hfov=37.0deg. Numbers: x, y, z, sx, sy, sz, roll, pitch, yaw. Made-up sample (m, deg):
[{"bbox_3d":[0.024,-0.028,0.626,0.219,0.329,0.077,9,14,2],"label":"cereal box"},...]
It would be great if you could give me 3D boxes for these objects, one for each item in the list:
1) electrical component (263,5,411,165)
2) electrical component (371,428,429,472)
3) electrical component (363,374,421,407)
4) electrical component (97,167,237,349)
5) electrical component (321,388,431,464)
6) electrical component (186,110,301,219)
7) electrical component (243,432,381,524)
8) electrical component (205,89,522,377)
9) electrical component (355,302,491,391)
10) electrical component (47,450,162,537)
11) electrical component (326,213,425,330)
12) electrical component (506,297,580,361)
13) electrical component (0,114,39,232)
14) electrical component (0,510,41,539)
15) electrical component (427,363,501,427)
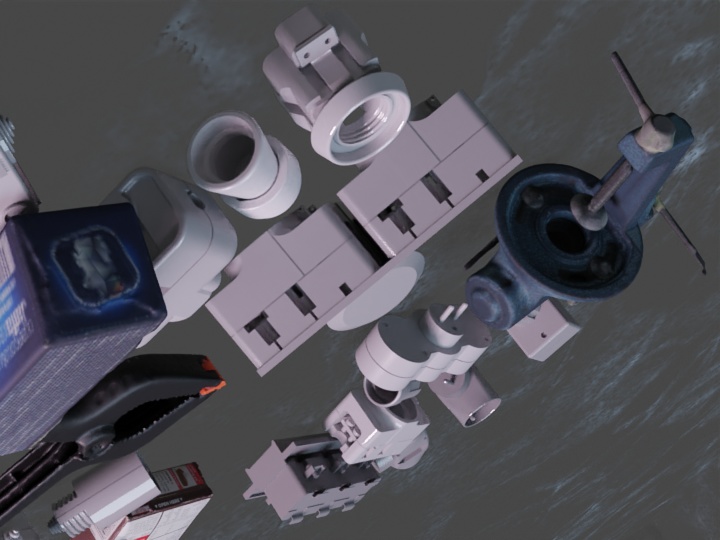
[{"bbox_3d":[-0.010,-0.092,0.561,0.058,0.057,0.078,-35,155,-3],"label":"electrical component"},{"bbox_3d":[0.028,0.180,1.098,0.079,0.043,0.077,-31,155,-13],"label":"electrical component"},{"bbox_3d":[0.031,0.101,0.972,0.040,0.040,0.046,-48,158,23],"label":"electrical component"},{"bbox_3d":[-0.116,-0.004,0.580,0.095,0.053,0.059,-43,154,14],"label":"electrical component"},{"bbox_3d":[0.018,0.140,1.008,0.055,0.050,0.089,-49,153,25],"label":"electrical component"},{"bbox_3d":[-0.061,-0.055,0.575,0.045,0.045,0.055,-40,155,7],"label":"electrical component"},{"bbox_3d":[-0.039,0.192,1.008,0.078,0.063,0.121,-48,153,24],"label":"electrical component"},{"bbox_3d":[0.001,-0.026,0.639,0.186,0.060,0.105,-40,180,6],"label":"electrical component"},{"bbox_3d":[0.065,0.053,0.915,0.138,0.052,0.073,-7,142,-48],"label":"electrical component"},{"bbox_3d":[-0.192,0.168,0.792,0.081,0.043,0.043,-32,155,-11],"label":"electrical component"},{"bbox_3d":[0.000,0.000,0.741,0.080,0.051,0.080,-29,154,-16],"label":"electrical component"},{"bbox_3d":[0.140,0.031,0.936,0.047,0.083,0.076,-43,154,14],"label":"electrical component"},{"bbox_3d":[-0.188,-0.039,0.433,0.100,0.048,0.099,-31,155,-12],"label":"electrical component"},{"bbox_3d":[-0.267,0.208,0.754,0.062,0.061,0.096,6,125,-56],"label":"electrical component"},{"bbox_3d":[0.086,0.101,0.995,0.043,0.077,0.079,-41,155,10],"label":"electrical component"}]
